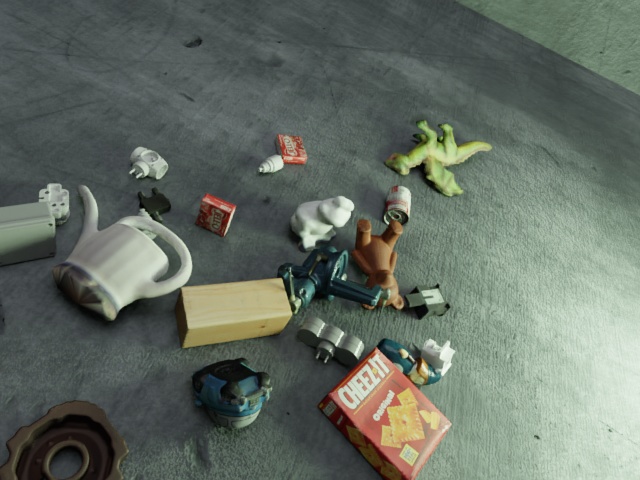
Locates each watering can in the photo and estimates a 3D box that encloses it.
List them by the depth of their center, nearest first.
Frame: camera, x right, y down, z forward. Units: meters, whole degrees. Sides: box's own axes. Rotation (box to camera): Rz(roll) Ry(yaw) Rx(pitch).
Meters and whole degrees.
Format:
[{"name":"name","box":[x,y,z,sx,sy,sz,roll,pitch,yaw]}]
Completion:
[{"name":"watering can","box":[-0.422,0.022,1.013,0.350,0.101,0.229,29,50,17]}]

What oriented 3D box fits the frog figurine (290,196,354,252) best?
[{"name":"frog figurine","box":[0.004,-0.062,1.238,0.138,0.156,0.125,-3,53,-27]}]

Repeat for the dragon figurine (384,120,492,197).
[{"name":"dragon figurine","box":[0.395,-0.244,1.636,0.410,0.120,0.247,7,67,-17]}]
